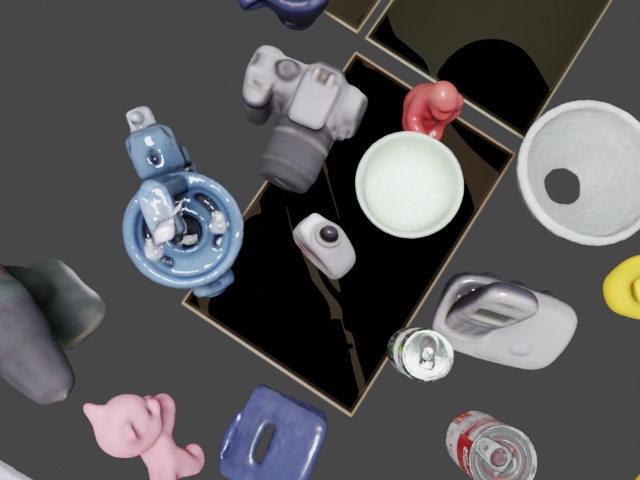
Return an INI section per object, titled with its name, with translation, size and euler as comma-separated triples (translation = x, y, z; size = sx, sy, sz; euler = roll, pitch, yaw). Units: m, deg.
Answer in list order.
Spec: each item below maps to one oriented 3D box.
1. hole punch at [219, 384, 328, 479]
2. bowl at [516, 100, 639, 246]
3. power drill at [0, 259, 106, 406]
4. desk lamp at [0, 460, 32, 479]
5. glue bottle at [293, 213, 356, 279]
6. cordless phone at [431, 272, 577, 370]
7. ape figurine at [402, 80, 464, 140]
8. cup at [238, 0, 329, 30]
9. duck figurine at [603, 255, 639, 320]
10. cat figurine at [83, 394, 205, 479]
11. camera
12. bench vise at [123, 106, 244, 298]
[hole punch]
translation = -0.052, 0.220, 0.611
size = 0.101, 0.091, 0.109
euler = 24, 82, 1
[bowl]
translation = 0.302, -0.073, 0.674
size = 0.167, 0.074, 0.167
euler = 0, 82, -2
[power drill]
translation = -0.294, 0.064, 0.563
size = 0.229, 0.208, 0.076
euler = 41, 83, 4
[desk lamp]
translation = -0.342, 0.296, 0.527
size = 0.203, 0.213, 0.118
euler = 31, 82, 2
[glue bottle]
translation = 0.006, 0.002, 0.601
size = 0.078, 0.173, 0.037
euler = 42, 83, 4
[cordless phone]
translation = 0.203, 0.083, 0.593
size = 0.147, 0.185, 0.094
euler = 14, 82, 0
[ape figurine]
translation = 0.135, -0.155, 0.669
size = 0.078, 0.092, 0.076
euler = -19, 83, -5
[cup]
translation = -0.039, -0.286, 0.678
size = 0.118, 0.095, 0.091
euler = -27, 84, -6
[duck figurine]
translation = 0.392, 0.052, 0.655
size = 0.104, 0.086, 0.077
euler = -12, 83, -4
[cat figurine]
translation = -0.183, 0.209, 0.594
size = 0.067, 0.117, 0.128
euler = -34, 85, -6
[camera]
translation = -0.032, -0.134, 0.655
size = 0.143, 0.101, 0.137
euler = 23, 82, 1
[bench vise]
translation = -0.164, -0.039, 0.576
size = 0.121, 0.219, 0.207
euler = -41, 85, -7
